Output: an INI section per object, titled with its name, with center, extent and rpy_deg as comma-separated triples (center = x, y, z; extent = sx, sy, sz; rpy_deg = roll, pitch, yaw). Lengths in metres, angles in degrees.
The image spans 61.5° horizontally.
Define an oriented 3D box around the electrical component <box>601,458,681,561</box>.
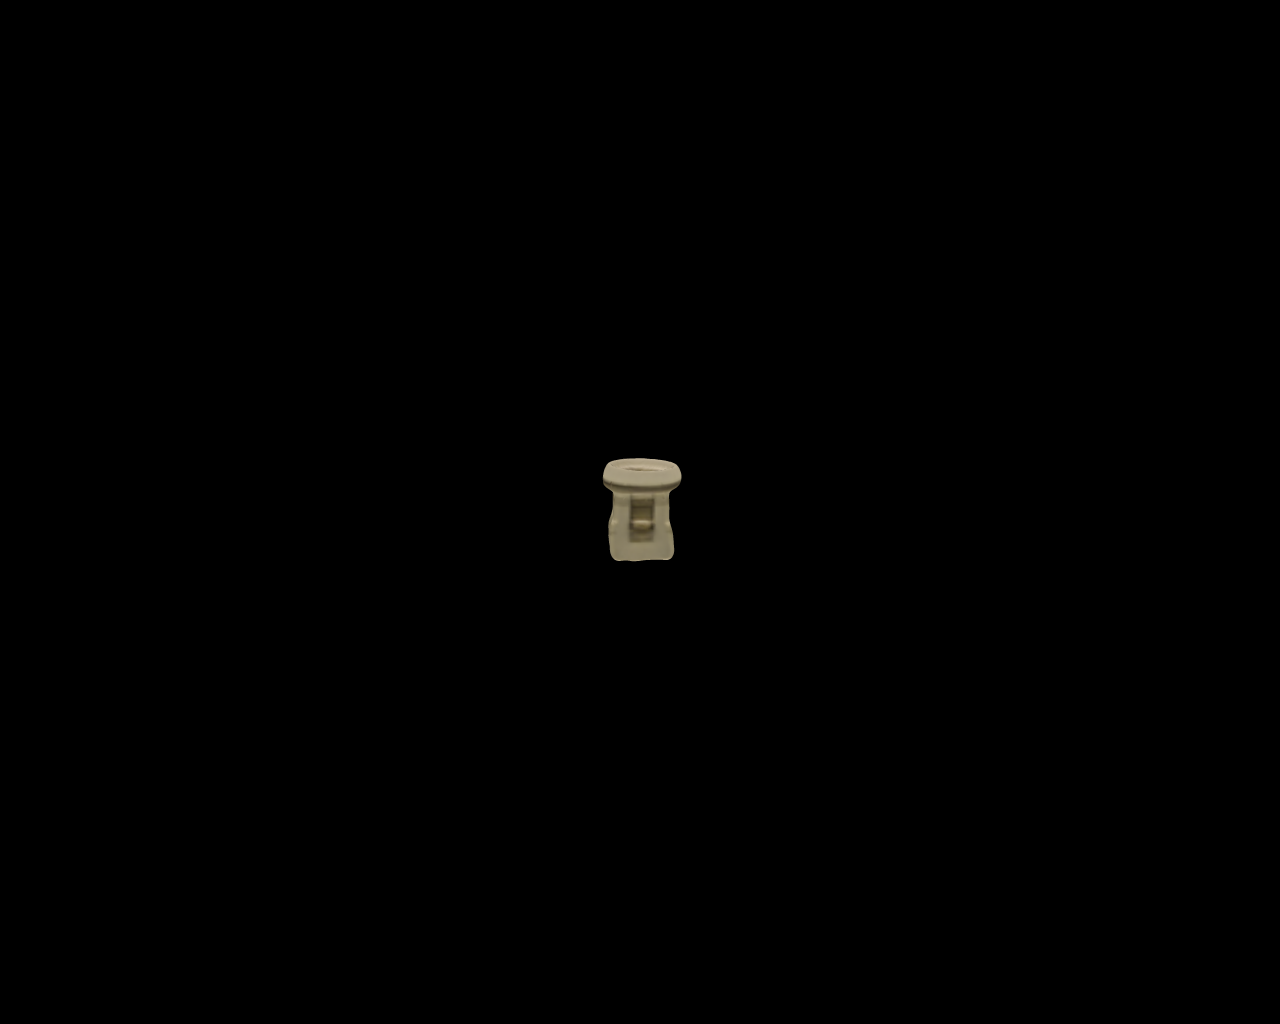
[electrical component]
center = 0.001, -0.003, 0.650
extent = 0.048, 0.055, 0.066
rpy_deg = -1, 11, -4
